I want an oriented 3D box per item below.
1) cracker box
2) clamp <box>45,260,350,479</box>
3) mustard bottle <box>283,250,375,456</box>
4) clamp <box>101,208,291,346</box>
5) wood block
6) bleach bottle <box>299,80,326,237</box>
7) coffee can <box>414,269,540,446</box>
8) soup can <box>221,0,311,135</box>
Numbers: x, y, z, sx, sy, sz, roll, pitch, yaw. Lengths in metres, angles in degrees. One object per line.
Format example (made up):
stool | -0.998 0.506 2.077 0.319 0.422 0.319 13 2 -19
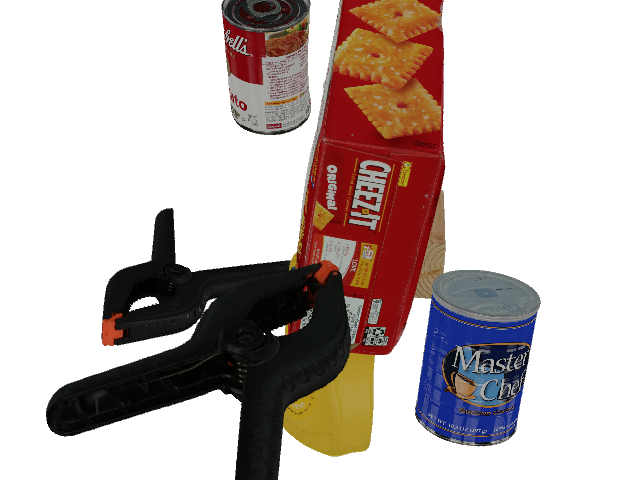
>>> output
cracker box | 0.033 -0.061 0.661 0.072 0.164 0.213 9 44 0
clamp | -0.031 0.067 0.517 0.120 0.039 0.171 32 47 28
mustard bottle | 0.008 0.061 0.822 0.058 0.192 0.096 -4 17 -28
clamp | -0.145 0.036 1.024 0.165 0.036 0.209 26 36 26
wood block | 0.139 0.000 1.605 0.091 0.090 0.206 4 25 4
bleach bottle | 0.026 -0.073 1.083 0.102 0.251 0.068 -2 26 -8
coffee can | 0.151 0.112 1.036 0.103 0.140 0.103 5 22 -2
soup can | -0.041 -0.143 0.846 0.068 0.102 0.068 -1 44 0
